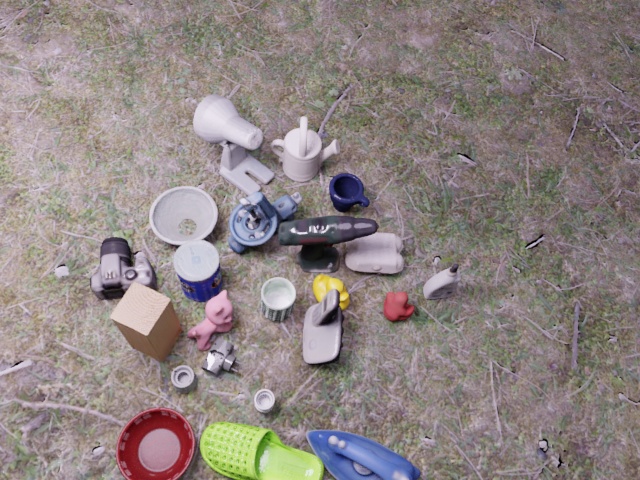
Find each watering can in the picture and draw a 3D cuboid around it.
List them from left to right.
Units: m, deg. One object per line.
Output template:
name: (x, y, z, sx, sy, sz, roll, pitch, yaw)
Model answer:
watering can: (-0.038, -0.247, 1.506, 0.173, 0.194, 0.101, -14, 66, -13)

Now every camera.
camera: (-0.469, 0.058, 1.358, 0.143, 0.101, 0.136, -7, 65, -10)

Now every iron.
iron: (0.087, 0.462, 1.199, 0.258, 0.141, 0.119, 27, 64, 7)

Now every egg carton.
egg carton: (0.139, 0.034, 1.457, 0.150, 0.069, 0.107, 3, 63, -5)

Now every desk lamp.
desk lamp: (-0.216, -0.249, 1.476, 0.203, 0.213, 0.118, 37, 66, 12)

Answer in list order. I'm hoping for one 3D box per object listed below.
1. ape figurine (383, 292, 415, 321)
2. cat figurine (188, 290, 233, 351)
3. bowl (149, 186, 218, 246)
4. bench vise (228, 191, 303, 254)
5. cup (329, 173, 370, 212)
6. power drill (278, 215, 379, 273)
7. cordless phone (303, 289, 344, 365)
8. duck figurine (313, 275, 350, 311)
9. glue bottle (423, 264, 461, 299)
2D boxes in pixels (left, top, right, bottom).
ape figurine: (0.191, 0.154, 1.391, 0.076, 0.092, 0.077, -31, 71, -19)
cat figurine: (-0.246, 0.181, 1.313, 0.067, 0.118, 0.128, 41, 66, 14)
bowl: (-0.339, -0.048, 1.440, 0.167, 0.075, 0.167, 3, 64, -5)
bench vise: (-0.140, -0.077, 1.396, 0.121, 0.220, 0.208, 35, 65, 11)
cup: (0.076, -0.109, 1.506, 0.117, 0.095, 0.092, 33, 65, 10)
power drill: (0.013, 0.005, 1.379, 0.229, 0.208, 0.075, 0, 64, -6)
cordless phone: (0.013, 0.197, 1.297, 0.094, 0.185, 0.147, 2, 63, -5)
duck figurine: (0.030, 0.119, 1.393, 0.078, 0.086, 0.104, -41, 74, -22)
glue bottle: (0.306, 0.097, 1.387, 0.078, 0.173, 0.037, -4, 64, -8)
